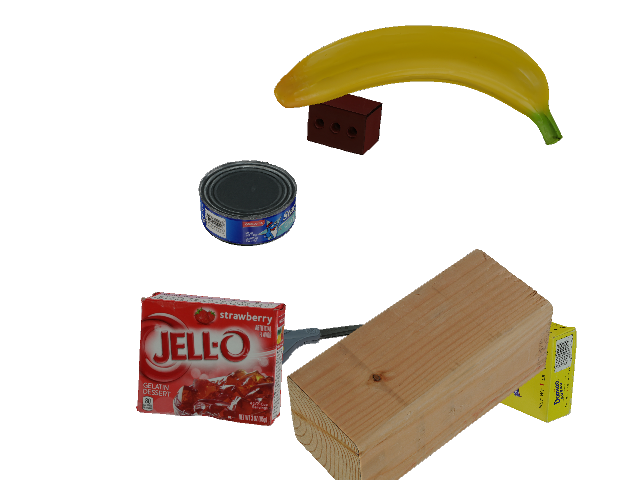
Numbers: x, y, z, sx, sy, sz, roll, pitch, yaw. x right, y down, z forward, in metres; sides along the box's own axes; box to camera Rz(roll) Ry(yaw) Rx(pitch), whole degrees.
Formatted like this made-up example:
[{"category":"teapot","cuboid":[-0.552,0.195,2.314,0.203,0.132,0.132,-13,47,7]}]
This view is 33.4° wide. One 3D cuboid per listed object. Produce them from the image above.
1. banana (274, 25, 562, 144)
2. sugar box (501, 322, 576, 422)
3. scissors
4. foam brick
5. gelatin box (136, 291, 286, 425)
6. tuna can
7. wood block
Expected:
[{"category":"banana","cuboid":[0.070,-0.111,0.711,0.197,0.069,0.037,7,-20,-6]},{"category":"sugar box","cuboid":[0.180,0.114,1.106,0.048,0.093,0.177,-12,19,-41]},{"category":"scissors","cuboid":[-0.015,0.118,1.211,0.201,0.016,0.096,1,25,-9]},{"category":"foam brick","cuboid":[0.029,-0.144,1.291,0.078,0.053,0.051,17,32,21]},{"category":"gelatin box","cuboid":[-0.068,0.073,0.665,0.089,0.073,0.030,5,6,11]},{"category":"tuna can","cuboid":[-0.064,-0.033,0.940,0.086,0.034,0.086,1,38,-1]},{"category":"wood block","cuboid":[0.083,0.108,0.874,0.205,0.090,0.091,-31,51,-23]}]
